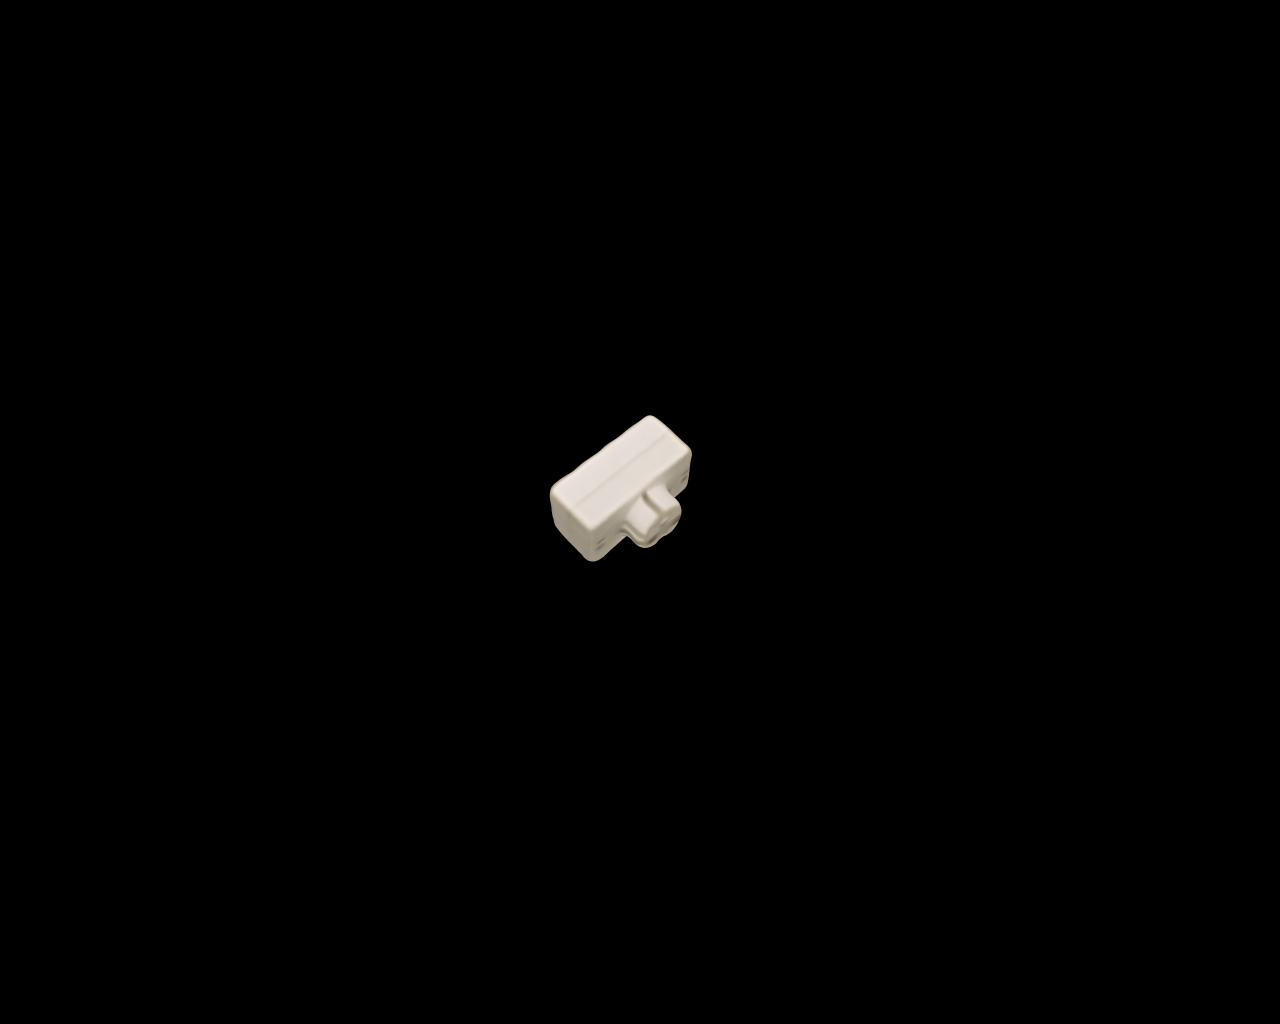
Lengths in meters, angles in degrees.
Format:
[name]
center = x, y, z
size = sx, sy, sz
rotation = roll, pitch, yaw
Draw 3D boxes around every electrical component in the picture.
[electrical component]
center = 0.001, -0.003, 0.650
size = 0.083, 0.076, 0.047
rotation = -38, -21, -18
